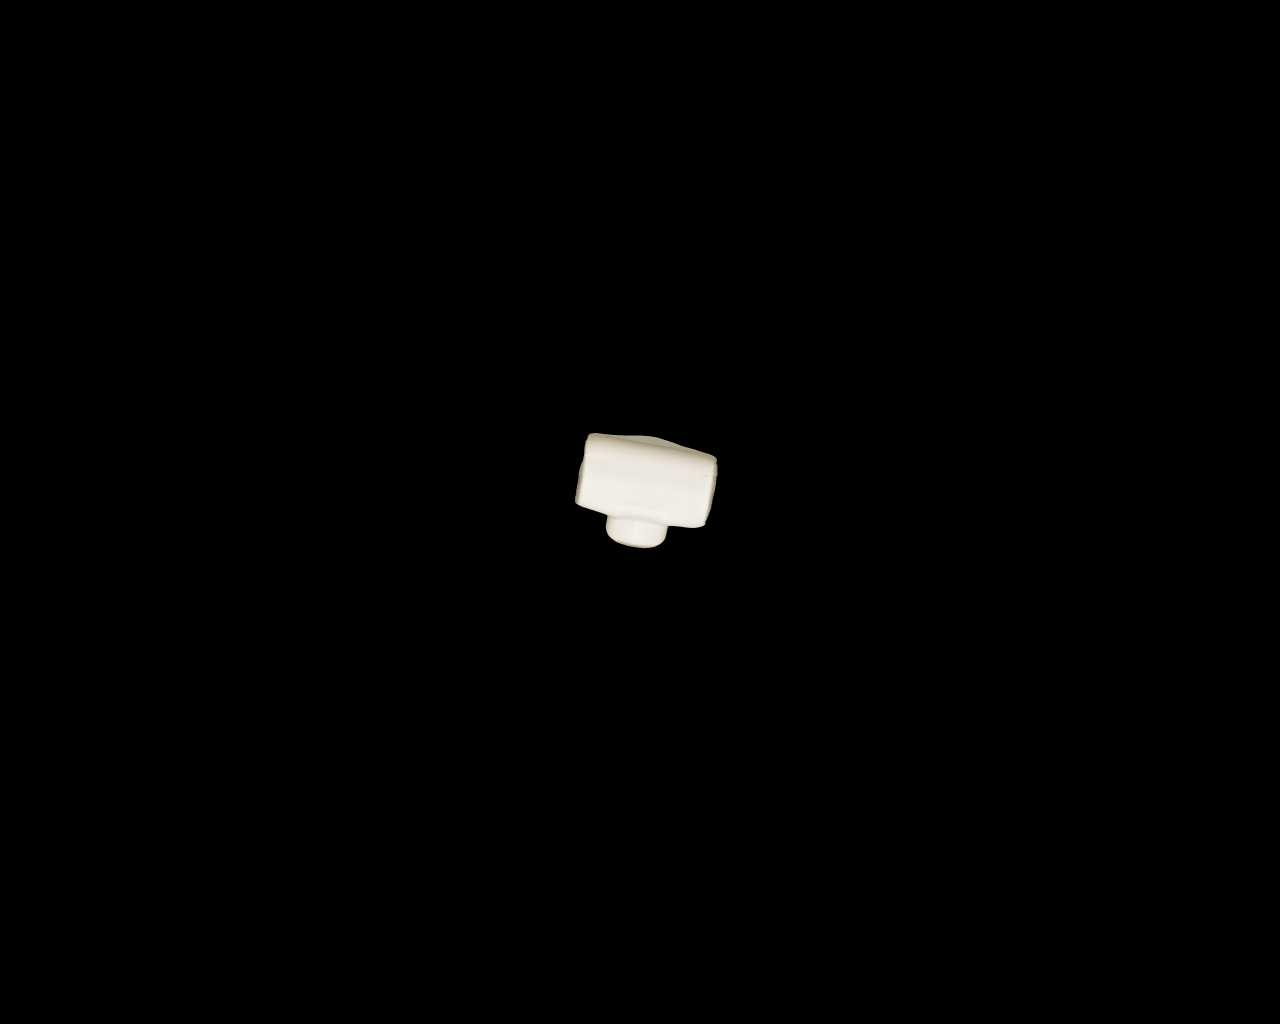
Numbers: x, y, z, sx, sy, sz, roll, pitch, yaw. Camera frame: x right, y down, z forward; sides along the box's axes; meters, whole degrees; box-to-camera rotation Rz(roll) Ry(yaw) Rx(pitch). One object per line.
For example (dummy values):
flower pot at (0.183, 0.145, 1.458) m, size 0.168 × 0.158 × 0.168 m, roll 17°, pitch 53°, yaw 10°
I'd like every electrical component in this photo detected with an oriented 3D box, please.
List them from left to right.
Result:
electrical component at (0.001, -0.003, 0.650) m, size 0.077 × 0.079 × 0.043 m, roll 10°, pitch 20°, yaw -3°
